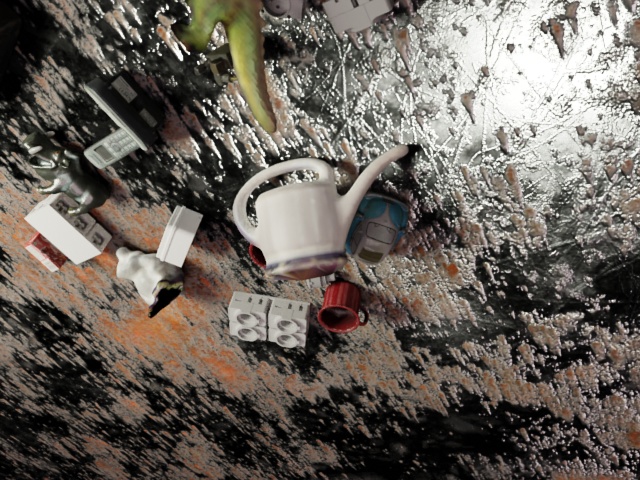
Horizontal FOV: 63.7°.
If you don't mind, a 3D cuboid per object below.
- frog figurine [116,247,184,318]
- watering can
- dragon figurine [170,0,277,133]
[{"bbox_3d":[-0.396,0.078,1.192,0.161,0.124,0.134,44,145,22],"label":"frog figurine"},{"bbox_3d":[0.003,-0.047,0.932,0.346,0.103,0.226,-11,81,16],"label":"watering can"},{"bbox_3d":[-0.100,-0.371,0.692,0.240,0.124,0.406,-31,105,21],"label":"dragon figurine"}]
